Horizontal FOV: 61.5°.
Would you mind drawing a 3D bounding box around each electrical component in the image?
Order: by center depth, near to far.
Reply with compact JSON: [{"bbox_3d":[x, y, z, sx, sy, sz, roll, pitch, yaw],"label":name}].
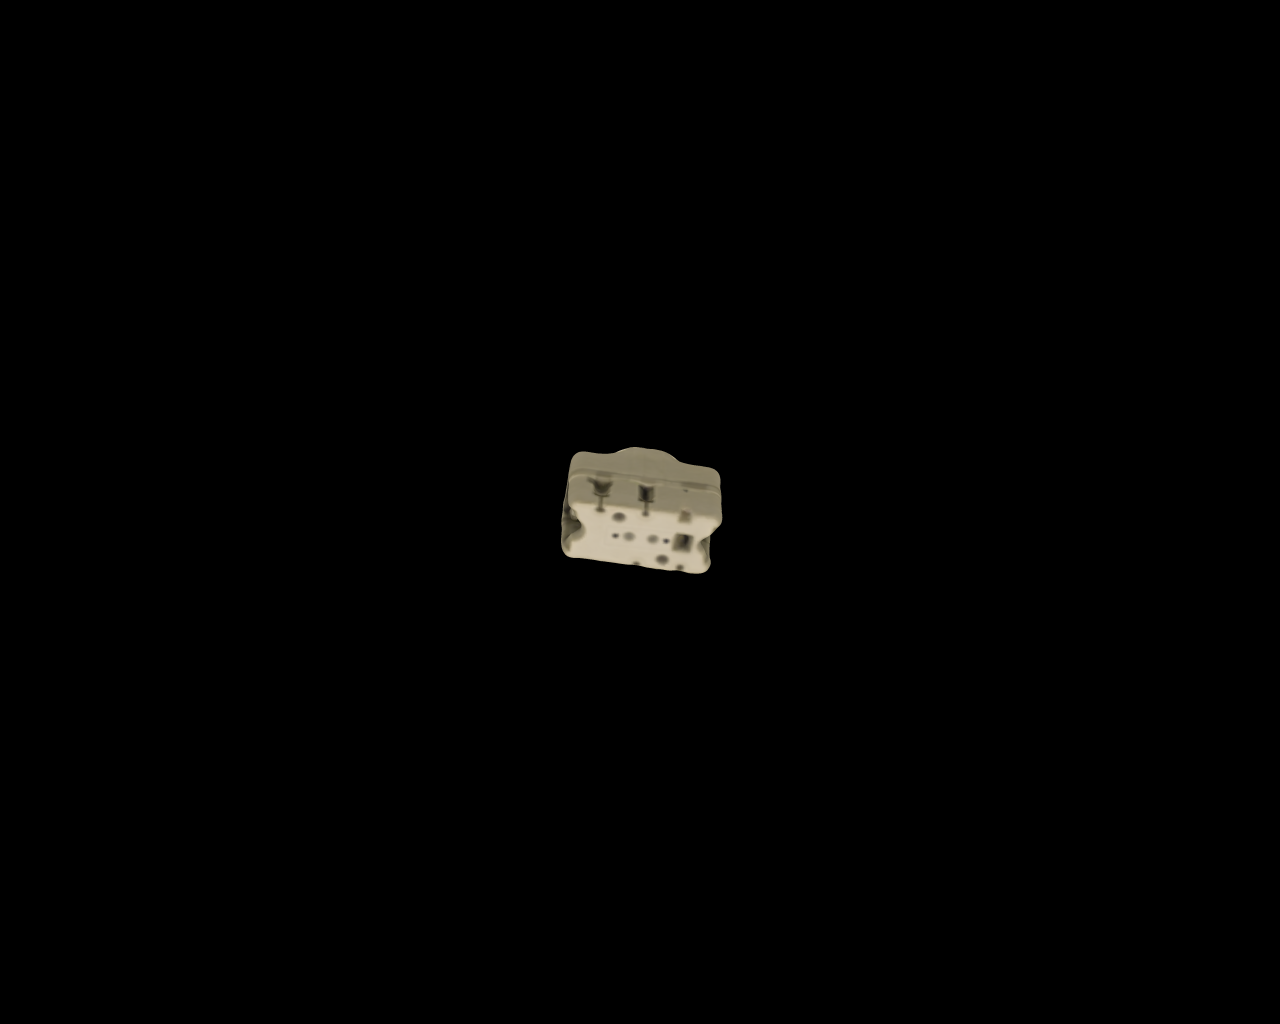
[{"bbox_3d":[0.001,-0.003,0.650,0.089,0.050,0.056,7,40,-6],"label":"electrical component"}]
